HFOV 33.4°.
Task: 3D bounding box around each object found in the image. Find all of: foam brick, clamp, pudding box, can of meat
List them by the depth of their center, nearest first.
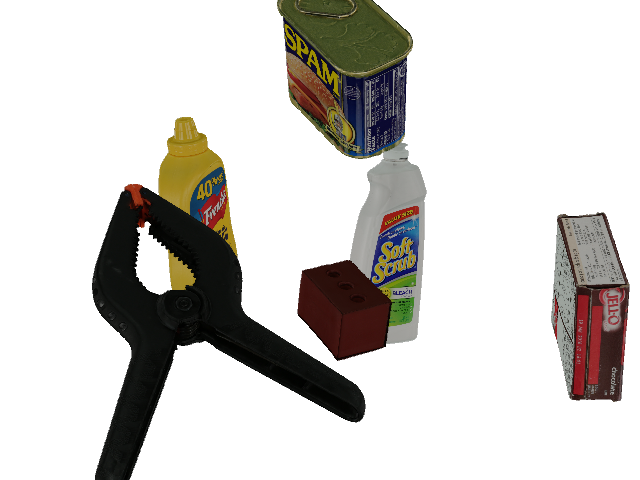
[{"bbox_3d":[-0.074,0.050,0.662,0.164,0.210,0.036,-10,-33,-17],"label":"clamp"},{"bbox_3d":[0.016,-0.116,0.726,0.057,0.084,0.102,-27,54,-19],"label":"can of meat"},{"bbox_3d":[0.186,0.043,0.740,0.039,0.090,0.113,-1,27,4],"label":"pudding box"},{"bbox_3d":[0.021,0.061,0.955,0.052,0.051,0.078,-13,35,-26],"label":"foam brick"}]

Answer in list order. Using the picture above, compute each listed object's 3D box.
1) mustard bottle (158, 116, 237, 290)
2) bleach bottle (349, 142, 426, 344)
[{"bbox_3d":[-0.130,-0.035,1.115,0.058,0.191,0.096,6,26,25],"label":"mustard bottle"},{"bbox_3d":[0.080,0.003,1.341,0.102,0.251,0.068,-3,16,-19],"label":"bleach bottle"}]
